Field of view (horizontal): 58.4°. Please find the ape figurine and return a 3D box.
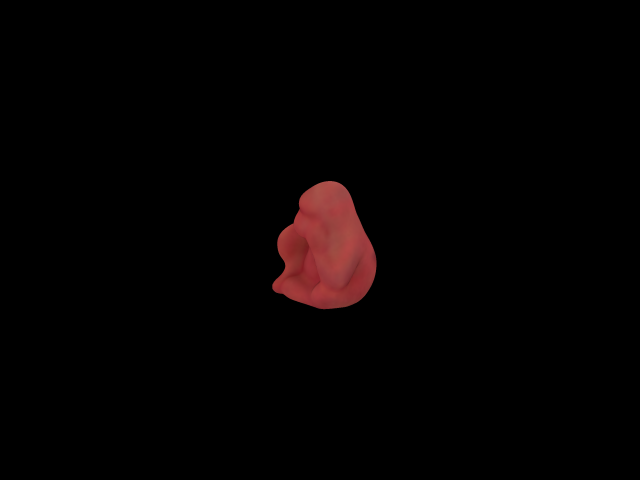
[{"bbox_3d":[0.004,0.001,0.400,0.076,0.092,0.077,-6,32,-9],"label":"ape figurine"}]
